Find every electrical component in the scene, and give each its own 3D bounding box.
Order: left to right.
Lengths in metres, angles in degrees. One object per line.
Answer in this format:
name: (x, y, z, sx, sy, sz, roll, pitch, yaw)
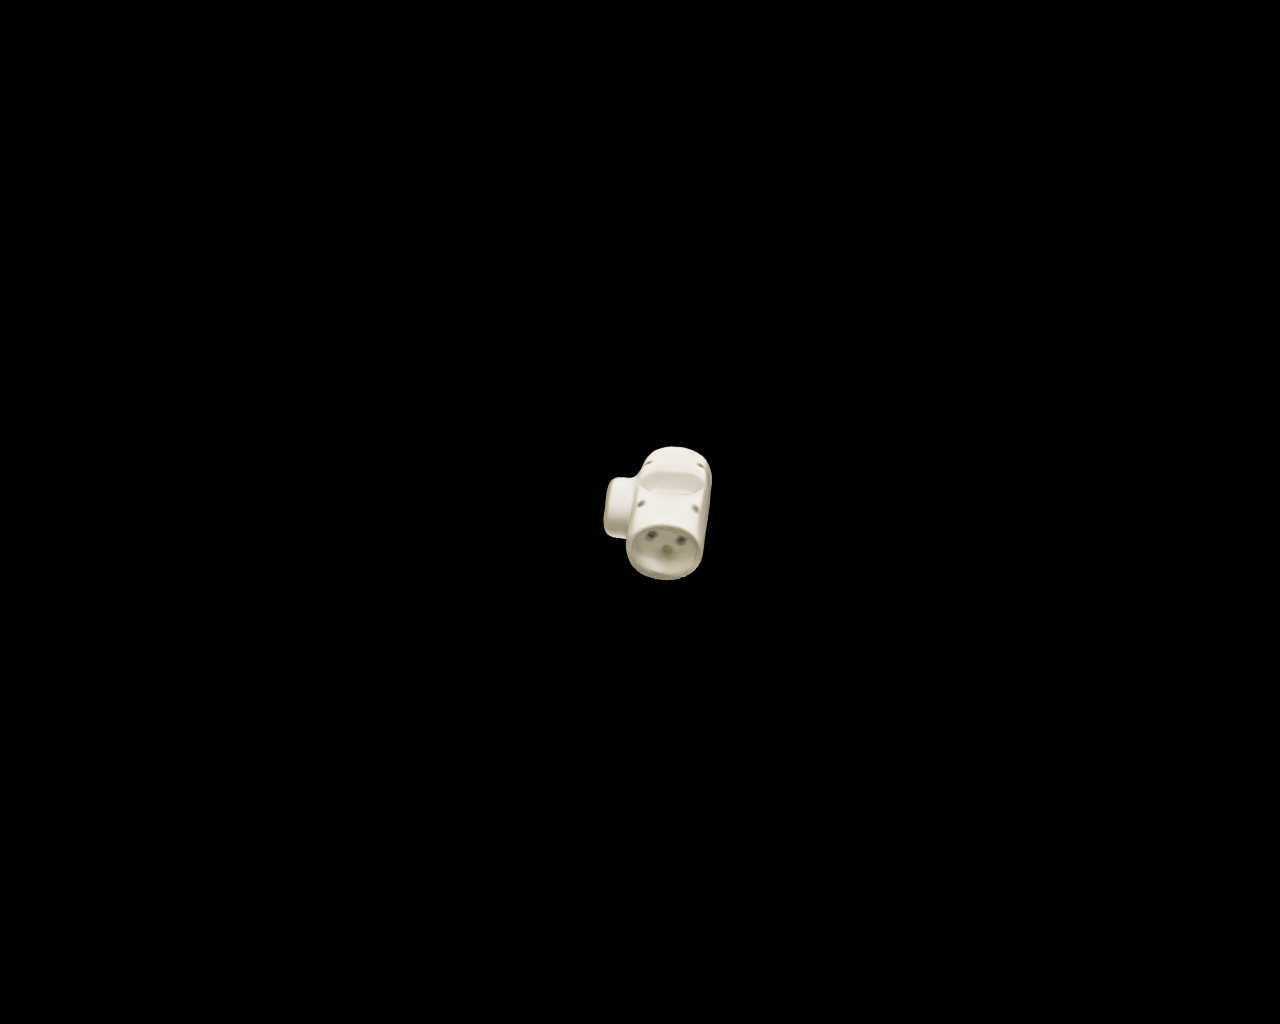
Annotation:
electrical component: (0.001, -0.003, 0.650, 0.079, 0.043, 0.077, 5, 40, 6)
